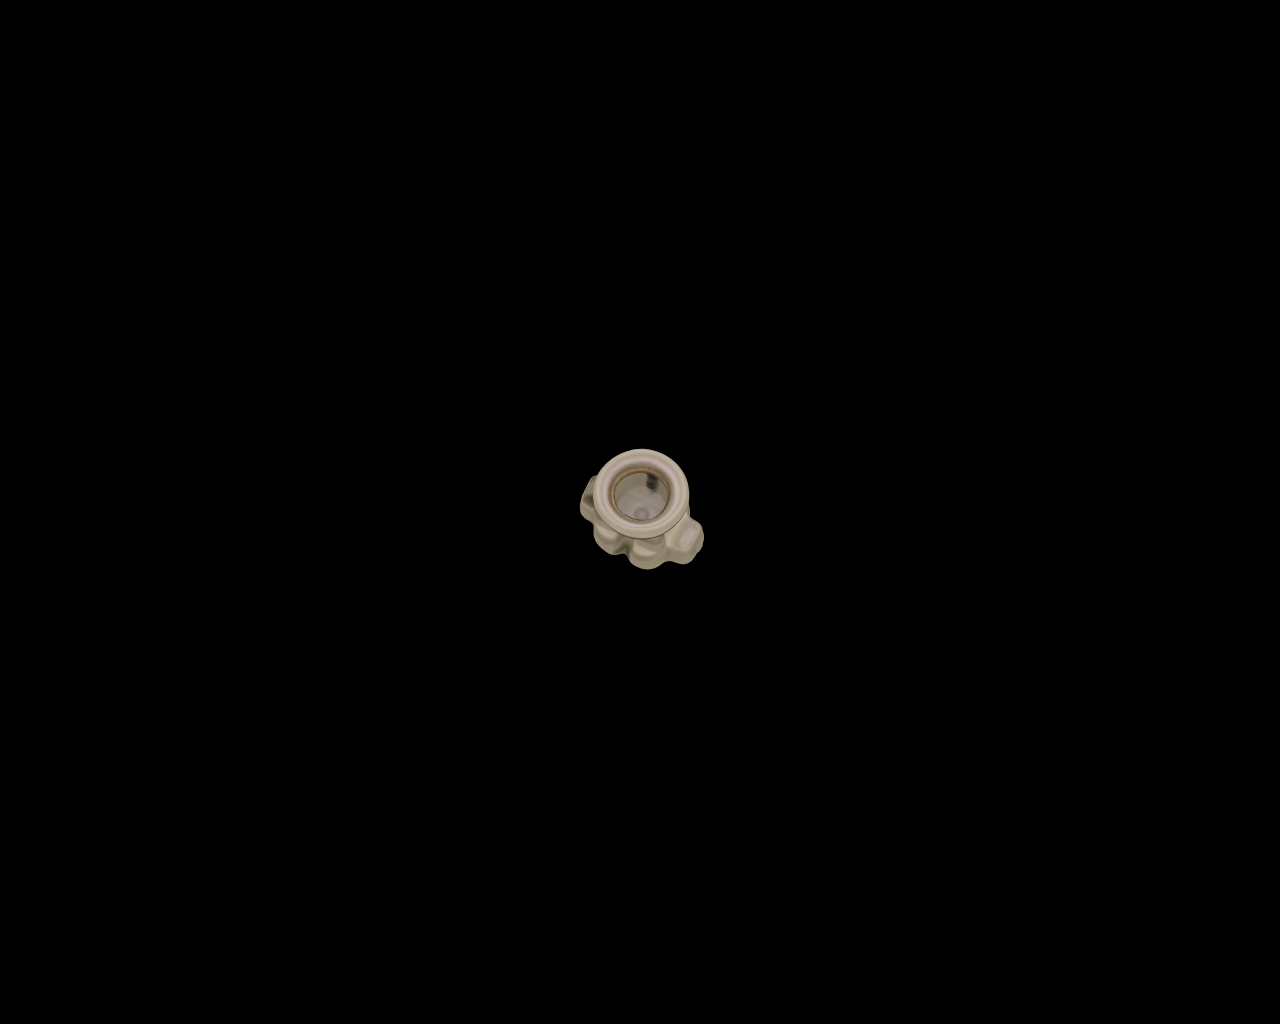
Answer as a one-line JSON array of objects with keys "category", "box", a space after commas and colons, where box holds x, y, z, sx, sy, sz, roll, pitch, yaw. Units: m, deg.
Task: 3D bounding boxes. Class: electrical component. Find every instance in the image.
[{"category": "electrical component", "box": [0.001, -0.003, 0.650, 0.078, 0.058, 0.057, 26, -20, 11]}]
